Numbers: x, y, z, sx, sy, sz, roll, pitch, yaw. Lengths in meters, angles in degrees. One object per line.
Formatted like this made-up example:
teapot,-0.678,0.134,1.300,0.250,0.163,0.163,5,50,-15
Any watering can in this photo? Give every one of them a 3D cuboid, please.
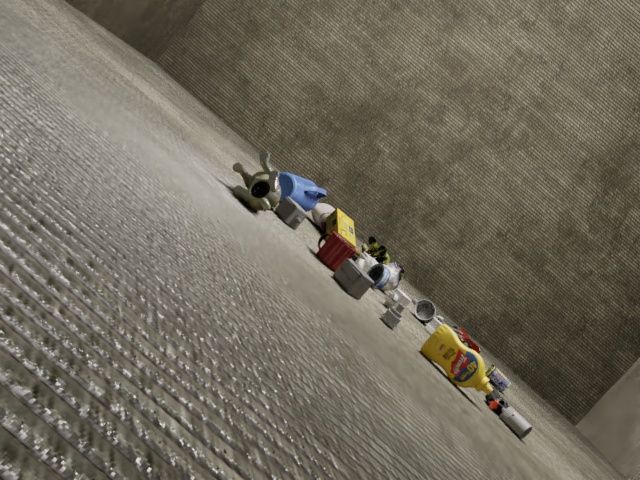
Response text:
watering can,0.007,-0.108,2.152,0.344,0.104,0.227,39,6,-24

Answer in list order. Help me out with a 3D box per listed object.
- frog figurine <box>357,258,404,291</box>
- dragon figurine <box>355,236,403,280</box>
frog figurine,0.212,0.127,1.898,0.159,0.120,0.140,2,27,-14
dragon figurine,0.283,0.120,2.321,0.238,0.122,0.417,47,1,-42
